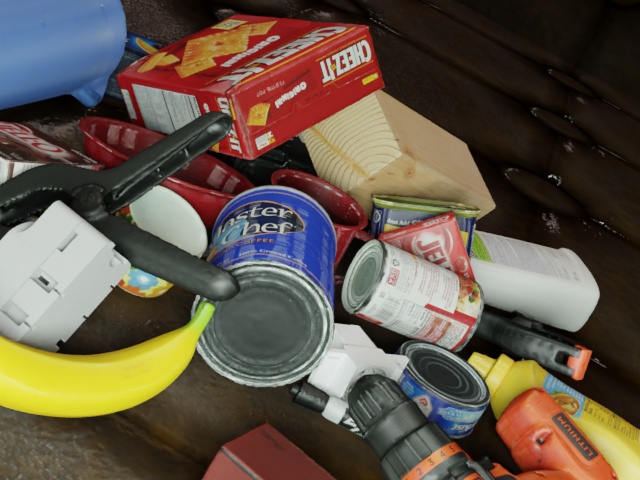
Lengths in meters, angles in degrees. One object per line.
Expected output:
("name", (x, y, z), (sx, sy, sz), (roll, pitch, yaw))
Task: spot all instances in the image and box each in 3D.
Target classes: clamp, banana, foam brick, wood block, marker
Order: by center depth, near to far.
("foam brick", (-0.027, 0.156, 0.628), (0.078, 0.051, 0.052), (37, 23, 20))
("banana", (-0.149, 0.074, 0.648), (0.197, 0.069, 0.037), (0, 1, -45))
("clamp", (-0.154, -0.026, 0.755), (0.210, 0.036, 0.164), (-1, 52, 5))
("marker", (0.033, 0.135, 0.780), (0.121, 0.020, 0.020), (27, 23, -3))
("clamp", (0.191, 0.090, 0.986), (0.120, 0.039, 0.172), (5, 14, -39))
("wood block", (0.085, -0.071, 1.096), (0.205, 0.090, 0.091), (20, 43, -53))

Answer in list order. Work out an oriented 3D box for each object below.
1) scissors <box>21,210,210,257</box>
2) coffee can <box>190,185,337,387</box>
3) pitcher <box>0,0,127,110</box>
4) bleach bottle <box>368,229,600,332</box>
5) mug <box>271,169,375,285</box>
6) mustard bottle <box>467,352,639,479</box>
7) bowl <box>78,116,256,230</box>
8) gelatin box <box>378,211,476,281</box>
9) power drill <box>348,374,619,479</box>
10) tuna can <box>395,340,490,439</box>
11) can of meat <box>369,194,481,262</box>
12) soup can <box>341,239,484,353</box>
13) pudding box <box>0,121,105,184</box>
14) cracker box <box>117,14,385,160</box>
("scissors", (-0.162, -0.007, 0.867), (0.096, 0.016, 0.201), (40, 25, 27))
("coffee can", (-0.039, 0.031, 0.810), (0.102, 0.103, 0.140), (24, 23, -9))
("pitcher", (-0.292, -0.187, 0.947), (0.149, 0.145, 0.242), (26, 25, 11))
("bleach bottle", (0.162, 0.024, 1.107), (0.250, 0.068, 0.102), (16, 25, -21))
("mug", (-0.006, 0.001, 0.938), (0.117, 0.082, 0.093), (23, 23, -11))
("mustard bottle", (0.205, 0.152, 0.885), (0.192, 0.058, 0.096), (33, 15, 11))
("bowl", (-0.137, -0.048, 0.910), (0.162, 0.055, 0.162), (22, 13, -6))
("gelatin box", (0.099, 0.027, 0.960), (0.073, 0.089, 0.030), (-17, 15, 8))
("power drill", (0.120, 0.159, 0.753), (0.187, 0.057, 0.184), (-8, 55, -51))
("tuna can", (0.094, 0.119, 0.863), (0.086, 0.034, 0.086), (23, 23, -11))
("can of meat", (0.094, 0.005, 1.005), (0.102, 0.084, 0.057), (6, 9, -2))
("soup can", (0.078, 0.048, 0.903), (0.102, 0.069, 0.068), (23, 23, -20))
("pudding box", (-0.240, -0.063, 0.840), (0.114, 0.039, 0.089), (29, 20, 35))
("cracker box", (-0.072, -0.155, 1.021), (0.164, 0.072, 0.214), (-32, 30, -28))
